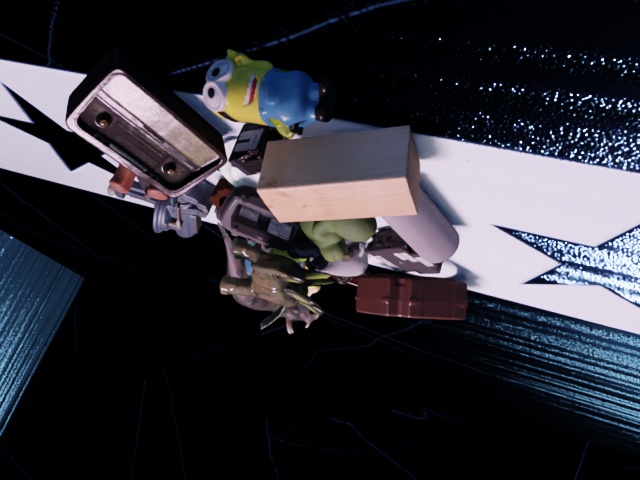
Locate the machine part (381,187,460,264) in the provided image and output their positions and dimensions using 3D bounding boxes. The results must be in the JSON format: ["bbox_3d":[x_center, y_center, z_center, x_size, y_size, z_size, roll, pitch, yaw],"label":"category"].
[{"bbox_3d":[0.160,-0.031,0.873,0.079,0.079,0.243,3,153,42],"label":"machine part"}]

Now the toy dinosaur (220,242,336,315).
[{"bbox_3d":[-0.078,0.074,1.012,0.199,0.105,0.471,13,175,10],"label":"toy dinosaur"}]

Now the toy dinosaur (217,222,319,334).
[{"bbox_3d":[-0.174,0.122,1.458,0.131,0.192,0.404,-2,152,44],"label":"toy dinosaur"}]

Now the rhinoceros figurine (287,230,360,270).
[{"bbox_3d":[-0.002,-0.003,1.081,0.190,0.112,0.073,-10,129,35],"label":"rhinoceros figurine"}]

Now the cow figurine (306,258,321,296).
[{"bbox_3d":[-0.029,0.085,1.391,0.098,0.068,0.167,41,162,1],"label":"cow figurine"}]

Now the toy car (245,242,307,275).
[{"bbox_3d":[-0.098,0.045,1.330,0.162,0.109,0.103,2,178,19],"label":"toy car"}]

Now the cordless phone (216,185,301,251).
[{"bbox_3d":[-0.126,-0.031,1.024,0.146,0.088,0.184,23,167,-19],"label":"cordless phone"}]

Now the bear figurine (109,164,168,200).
[{"bbox_3d":[-0.332,-0.166,0.936,0.120,0.132,0.195,11,166,9],"label":"bear figurine"}]

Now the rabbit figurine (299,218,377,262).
[{"bbox_3d":[0.035,-0.050,0.897,0.159,0.121,0.170,51,166,-18],"label":"rabbit figurine"}]

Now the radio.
[{"bbox_3d":[-0.268,-0.172,0.840,0.131,0.073,0.229,-34,134,17],"label":"radio"}]

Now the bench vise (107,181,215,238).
[{"bbox_3d":[-0.350,-0.092,1.171,0.241,0.129,0.223,16,158,0],"label":"bench vise"}]

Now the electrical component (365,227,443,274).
[{"bbox_3d":[0.173,0.019,1.026,0.115,0.058,0.134,29,159,-31],"label":"electrical component"}]

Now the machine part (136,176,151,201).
[{"bbox_3d":[-0.363,-0.144,1.070,0.139,0.039,0.084,59,158,10],"label":"machine part"}]

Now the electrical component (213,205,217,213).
[{"bbox_3d":[-0.190,-0.061,1.196,0.102,0.045,0.078,27,159,-19],"label":"electrical component"}]

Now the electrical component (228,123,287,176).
[{"bbox_3d":[-0.108,-0.144,0.848,0.119,0.075,0.047,6,157,43],"label":"electrical component"}]

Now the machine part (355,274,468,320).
[{"bbox_3d":[0.193,0.119,1.140,0.201,0.087,0.201,6,176,-23],"label":"machine part"}]

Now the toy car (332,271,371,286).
[{"bbox_3d":[0.122,0.106,1.321,0.202,0.053,0.089,20,-178,7],"label":"toy car"}]

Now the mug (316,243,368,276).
[{"bbox_3d":[0.057,0.033,1.169,0.107,0.081,0.109,17,138,-30],"label":"mug"}]

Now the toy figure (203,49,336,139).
[{"bbox_3d":[-0.068,-0.181,0.694,0.180,0.082,0.089,12,157,17],"label":"toy figure"}]

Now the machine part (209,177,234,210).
[{"bbox_3d":[-0.134,-0.074,1.088,0.179,0.056,0.179,18,159,7],"label":"machine part"}]
